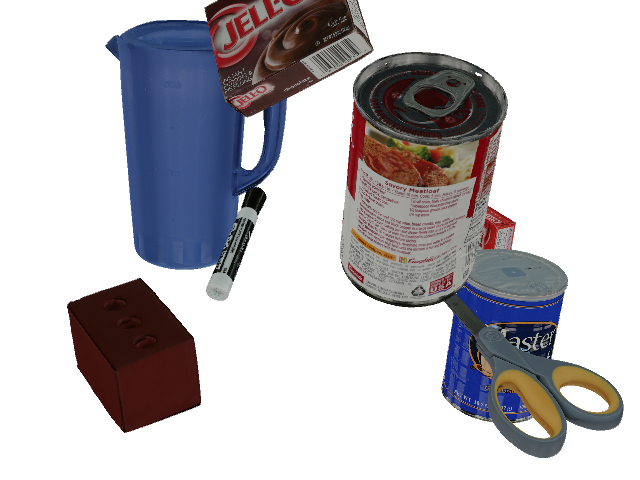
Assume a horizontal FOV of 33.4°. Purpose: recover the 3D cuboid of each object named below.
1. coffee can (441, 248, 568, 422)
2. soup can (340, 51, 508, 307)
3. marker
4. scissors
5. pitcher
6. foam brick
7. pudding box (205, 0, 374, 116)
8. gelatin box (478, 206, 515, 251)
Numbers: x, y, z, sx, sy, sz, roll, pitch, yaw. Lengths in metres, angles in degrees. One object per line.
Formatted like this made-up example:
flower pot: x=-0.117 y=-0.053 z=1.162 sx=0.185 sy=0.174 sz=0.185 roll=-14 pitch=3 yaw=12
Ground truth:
coffee can: x=0.179 y=0.092 z=1.046 sx=0.103 sy=0.140 sz=0.103 roll=4 pitch=24 yaw=-2
soup can: x=0.046 y=-0.027 z=0.500 sx=0.068 sy=0.102 sz=0.068 roll=2 pitch=42 yaw=-2
marker: x=-0.070 y=0.000 z=0.904 sx=0.020 sy=0.121 sz=0.020 roll=11 pitch=-41 yaw=9
scissors: x=0.138 y=0.074 z=0.734 sx=0.096 sy=0.016 sz=0.202 roll=-1 pitch=32 yaw=-8
pitcher: x=-0.128 y=-0.096 z=1.090 sx=0.144 sy=0.243 sz=0.149 roll=-11 pitch=27 yaw=-29
foam brick: x=-0.115 y=0.070 z=0.655 sx=0.052 sy=0.051 sz=0.078 roll=-19 pitch=37 yaw=-28
pudding box: x=-0.025 y=-0.155 z=0.784 sx=0.114 sy=0.090 sz=0.039 roll=-24 pitch=-29 yaw=17
gelatin box: x=0.186 y=0.005 z=1.235 sx=0.030 sy=0.089 sz=0.073 roll=-13 pitch=32 yaw=-28
